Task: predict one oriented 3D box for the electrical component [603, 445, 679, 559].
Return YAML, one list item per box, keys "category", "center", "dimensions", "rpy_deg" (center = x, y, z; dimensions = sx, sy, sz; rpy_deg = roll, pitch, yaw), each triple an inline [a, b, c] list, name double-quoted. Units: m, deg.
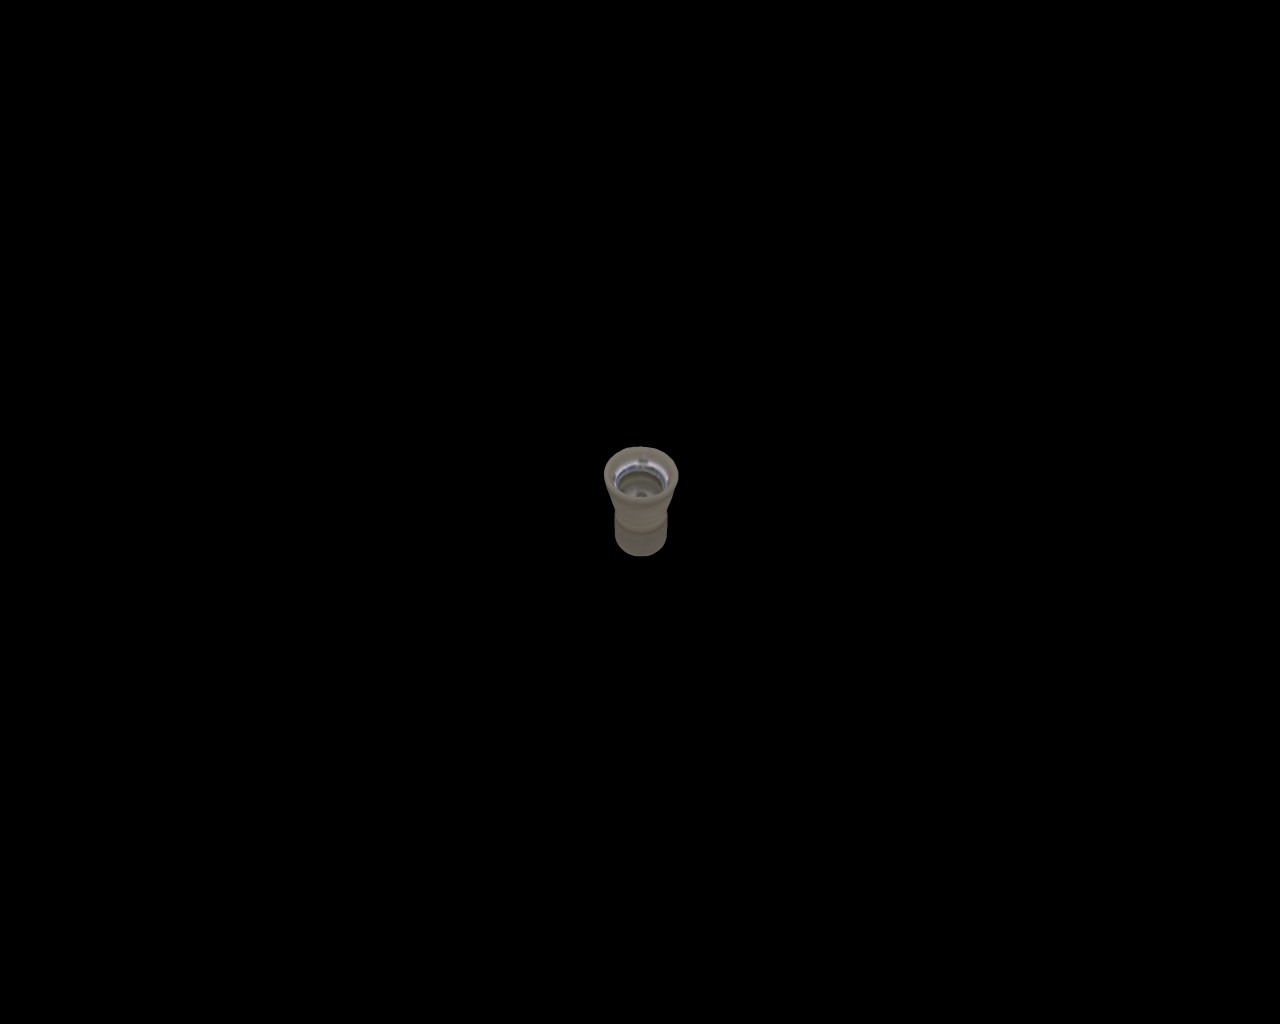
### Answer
- category: "electrical component"
  center: [0.001, -0.003, 0.650]
  dimensions: [0.044, 0.044, 0.065]
  rpy_deg: [0, -41, 0]
